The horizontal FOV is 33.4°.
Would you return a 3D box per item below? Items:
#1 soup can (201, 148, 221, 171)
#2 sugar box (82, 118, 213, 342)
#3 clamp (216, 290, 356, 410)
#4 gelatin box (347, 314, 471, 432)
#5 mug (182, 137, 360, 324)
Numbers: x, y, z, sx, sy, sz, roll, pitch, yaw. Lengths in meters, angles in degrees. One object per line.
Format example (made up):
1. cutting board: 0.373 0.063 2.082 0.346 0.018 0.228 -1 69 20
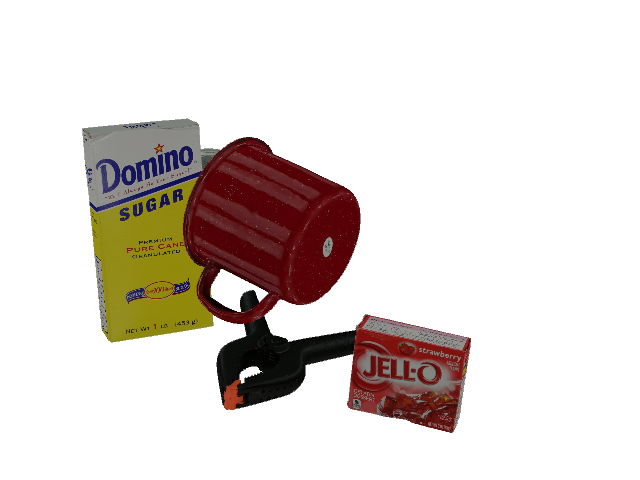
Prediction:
1. soup can: -0.133 -0.049 1.253 0.068 0.102 0.068 -1 28 0
2. sugar box: -0.143 -0.009 0.894 0.093 0.176 0.048 -9 17 -20
3. clamp: -0.040 0.122 1.143 0.165 0.036 0.209 13 26 12
4. gelatin box: 0.069 0.105 0.839 0.089 0.073 0.030 12 23 15
5. mug: -0.034 0.000 0.686 0.082 0.117 0.093 26 -13 28
